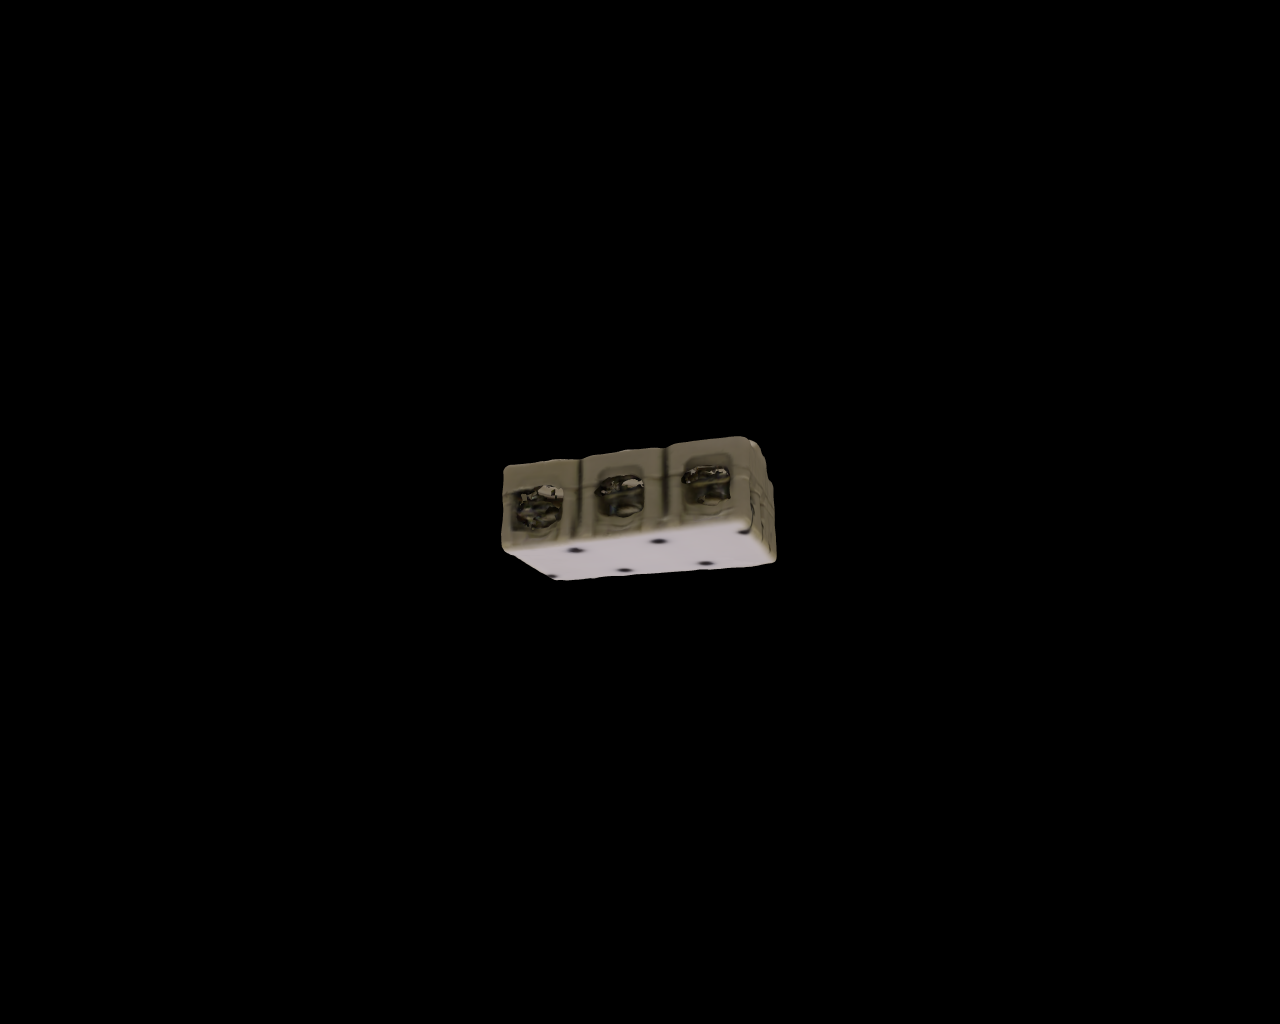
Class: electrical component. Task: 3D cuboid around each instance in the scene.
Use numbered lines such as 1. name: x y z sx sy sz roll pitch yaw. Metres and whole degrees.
1. electrical component: 0.001 -0.003 0.650 0.150 0.062 0.089 -6 -19 16
